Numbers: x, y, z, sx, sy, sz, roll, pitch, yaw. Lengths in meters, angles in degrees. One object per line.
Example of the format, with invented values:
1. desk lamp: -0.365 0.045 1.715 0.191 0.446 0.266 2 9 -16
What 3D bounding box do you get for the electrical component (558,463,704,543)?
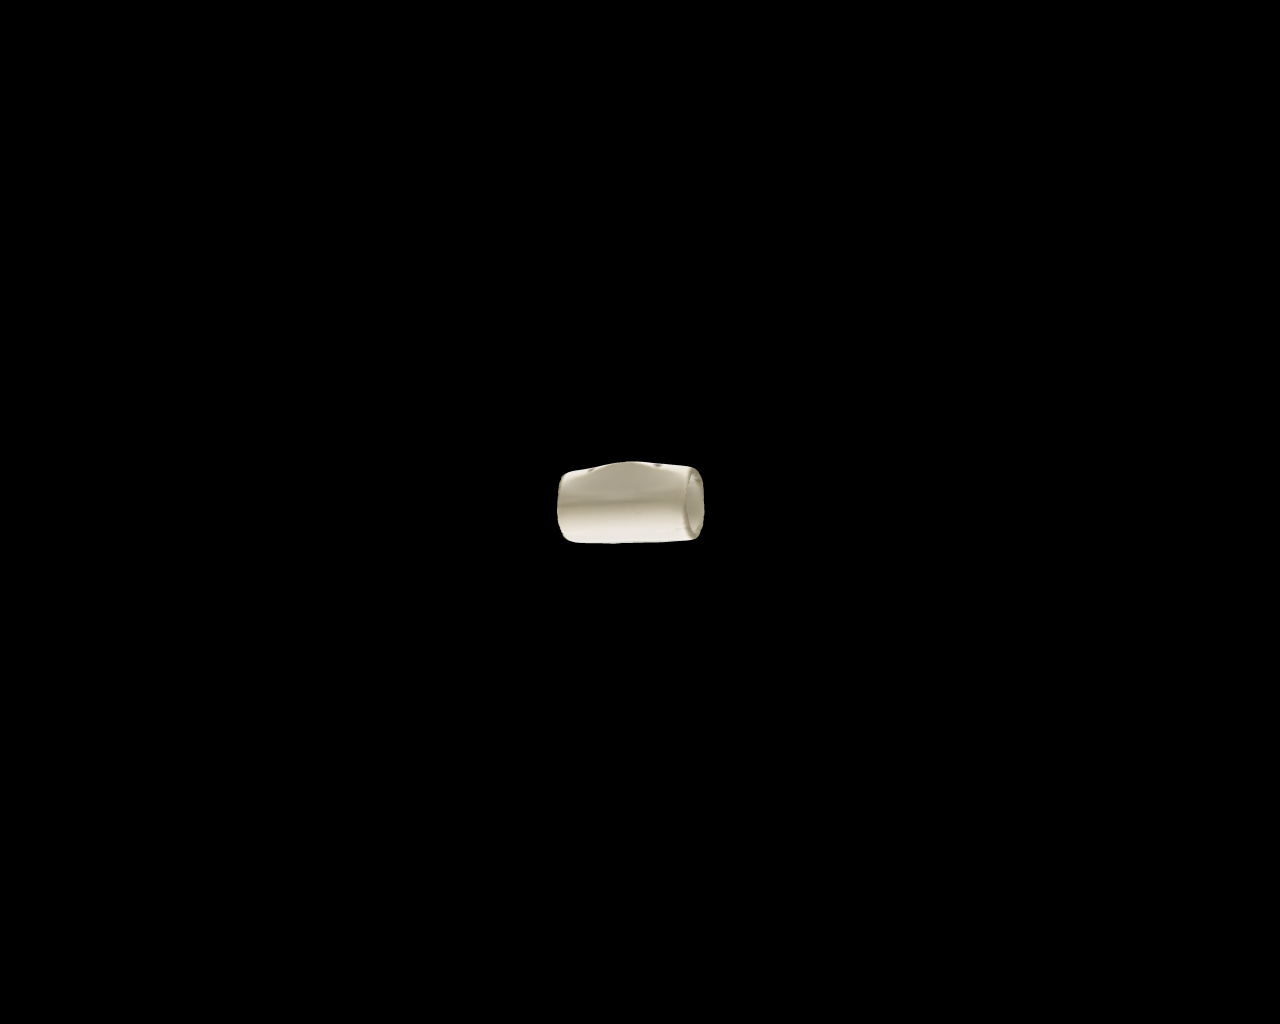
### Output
1. electrical component: 0.001 -0.003 0.650 0.077 0.043 0.079 -2 -7 18
